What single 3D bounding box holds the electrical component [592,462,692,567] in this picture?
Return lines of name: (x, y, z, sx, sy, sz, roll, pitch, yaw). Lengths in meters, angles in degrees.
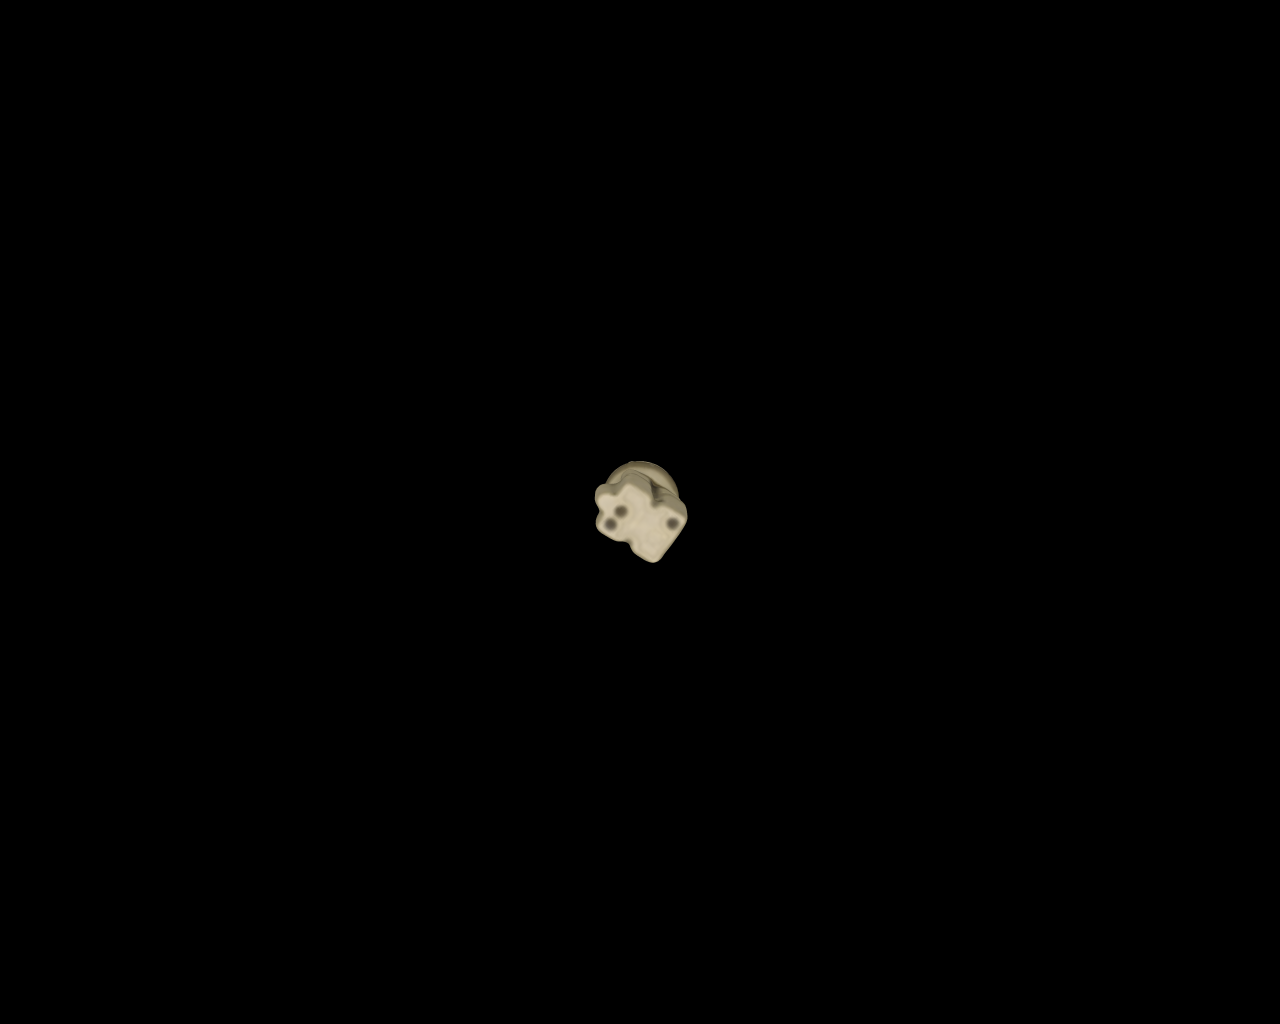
electrical component: (0.001, -0.003, 0.650, 0.066, 0.048, 0.055, 33, 16, -11)
